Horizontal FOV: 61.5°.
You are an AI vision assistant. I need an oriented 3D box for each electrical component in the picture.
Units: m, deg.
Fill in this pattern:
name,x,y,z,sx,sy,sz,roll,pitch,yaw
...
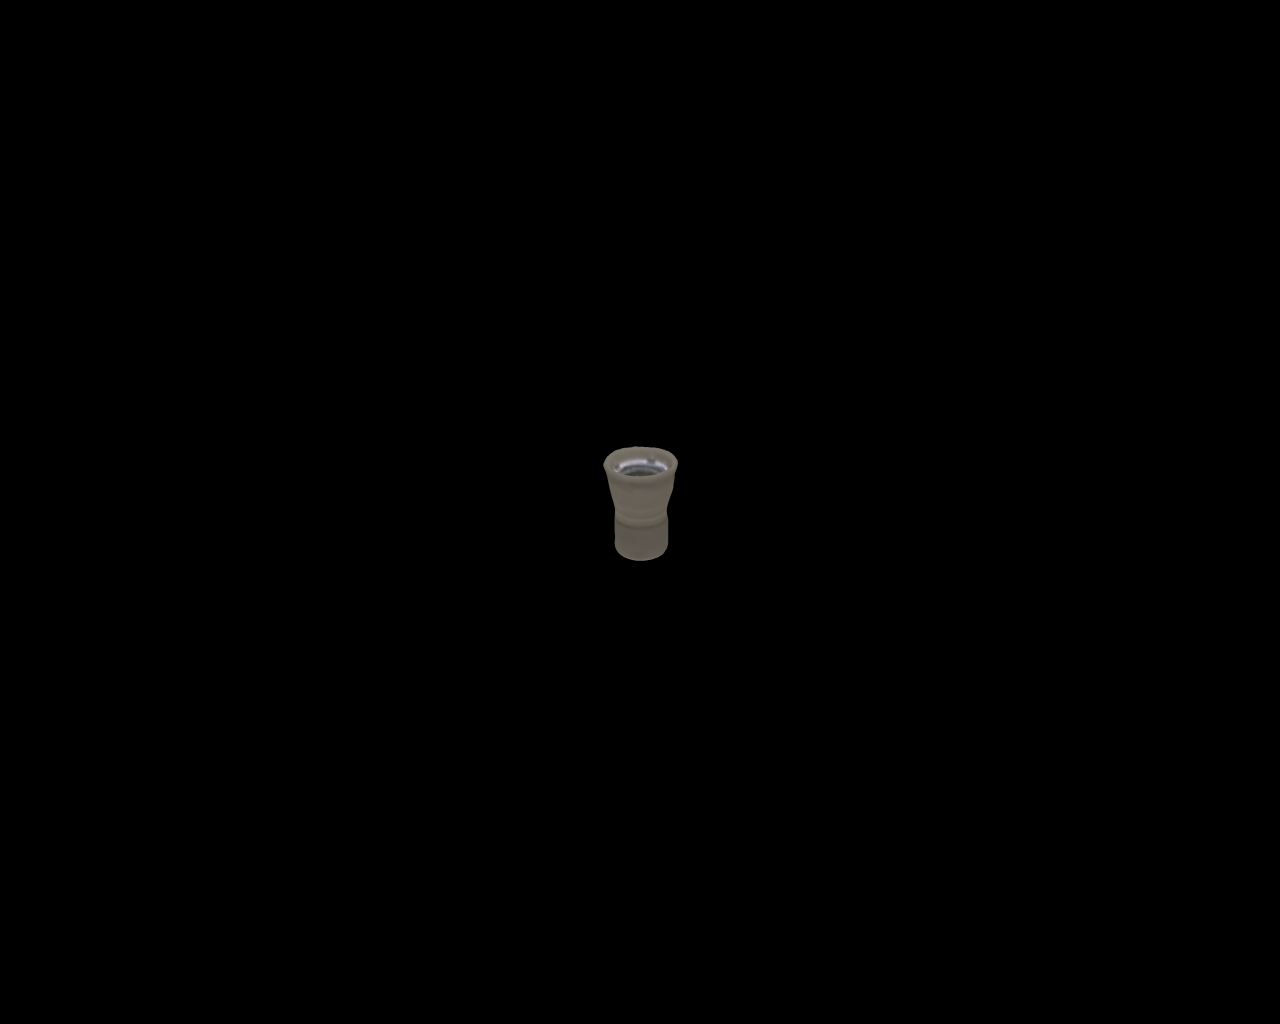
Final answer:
name,x,y,z,sx,sy,sz,roll,pitch,yaw
electrical component,0.001,-0.003,0.650,0.044,0.065,0.044,0,29,0
